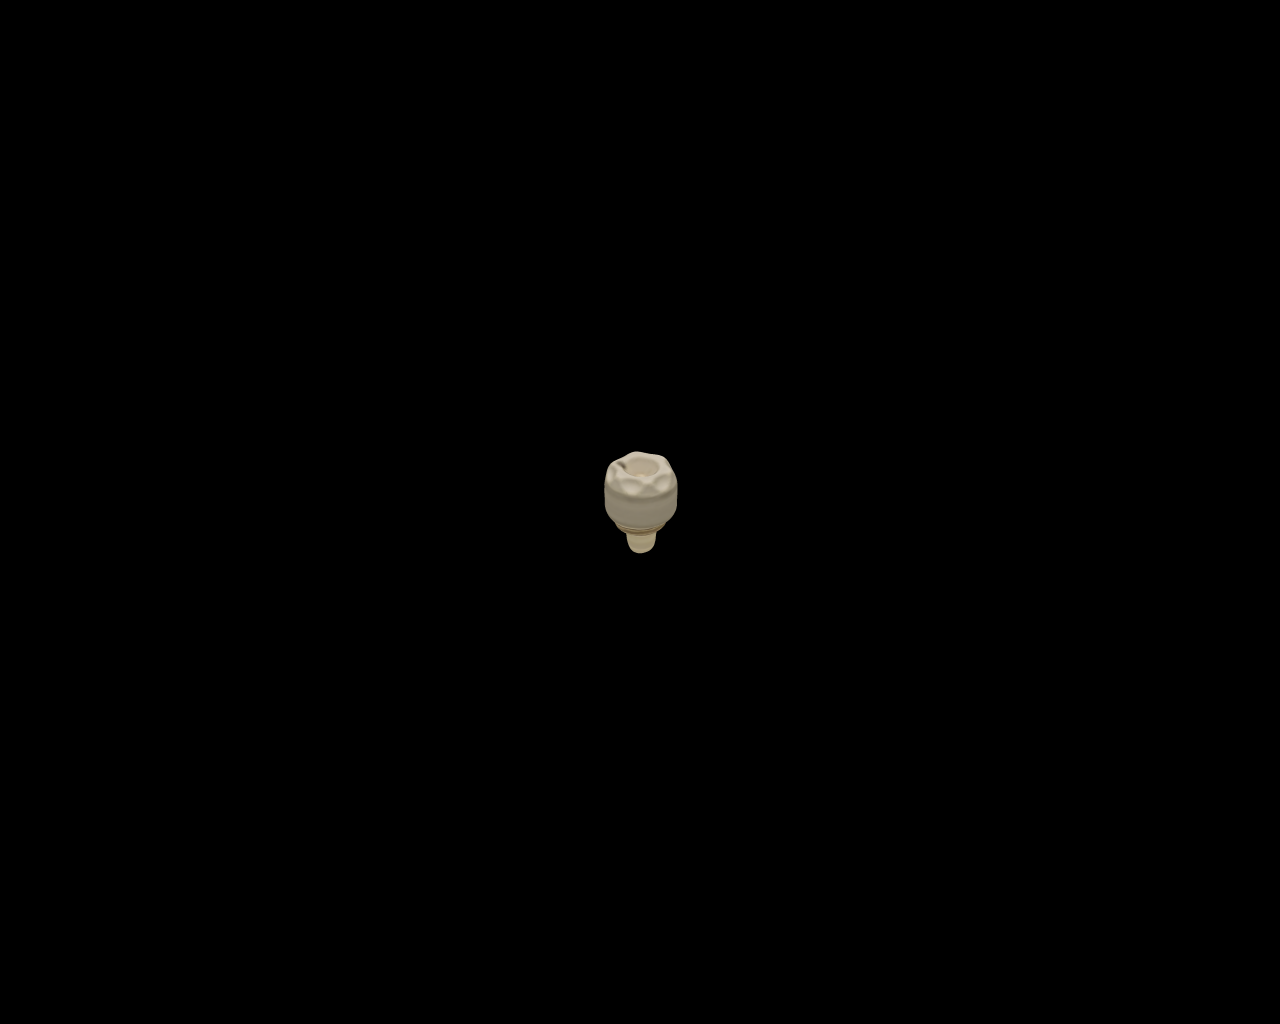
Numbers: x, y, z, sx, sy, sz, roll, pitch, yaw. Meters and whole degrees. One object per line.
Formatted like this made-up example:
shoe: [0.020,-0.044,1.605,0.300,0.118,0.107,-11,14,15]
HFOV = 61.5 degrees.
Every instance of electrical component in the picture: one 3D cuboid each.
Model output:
electrical component: [0.001,-0.003,0.650,0.043,0.062,0.043,0,34,0]
